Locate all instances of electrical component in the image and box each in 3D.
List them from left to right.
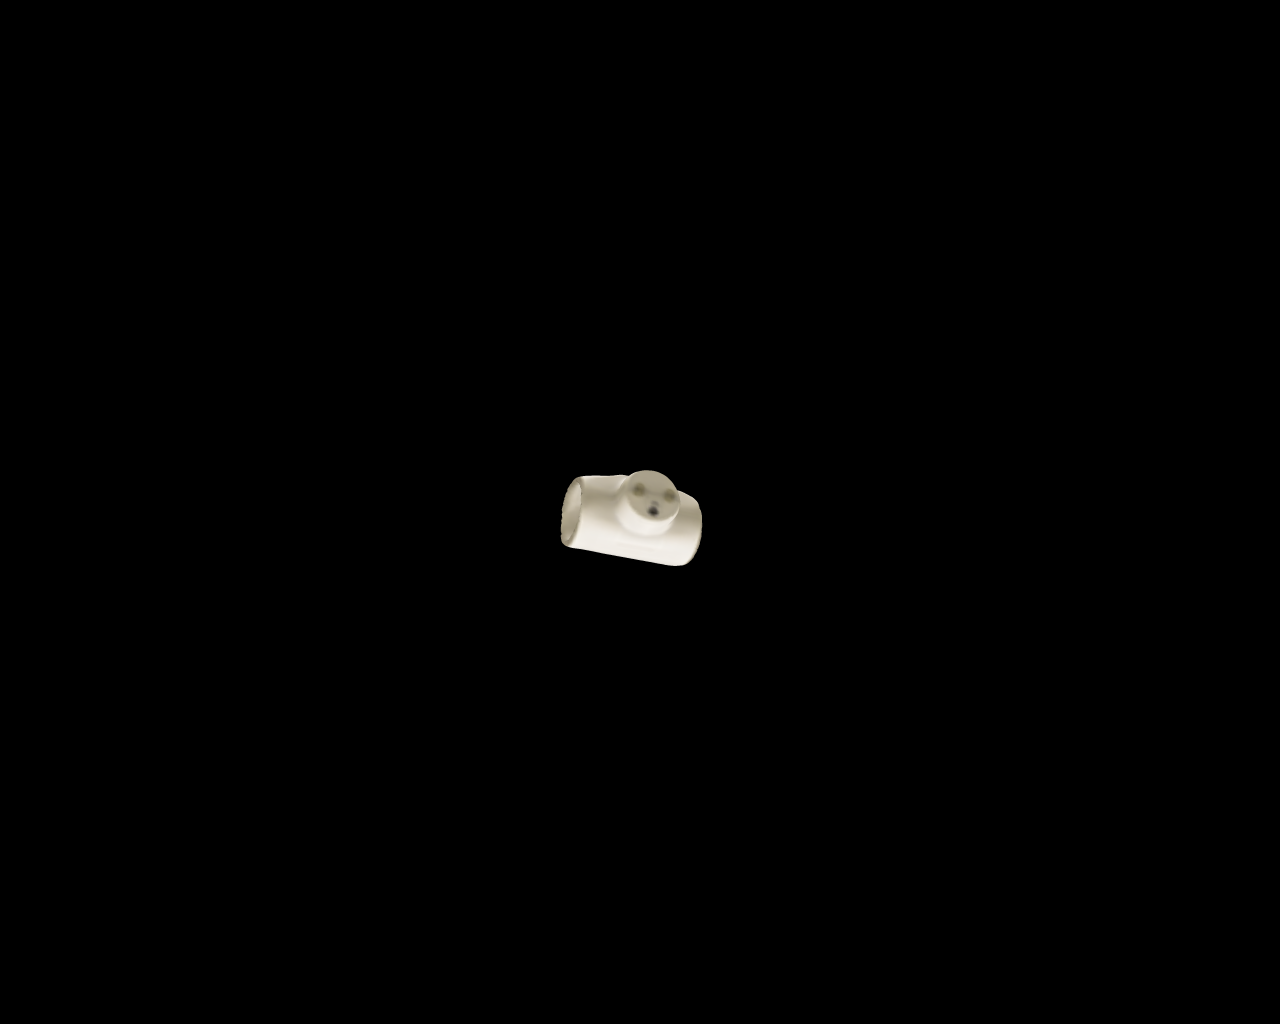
[{"bbox_3d":[0.001,-0.003,0.650,0.077,0.043,0.079,11,-32,-18],"label":"electrical component"}]
